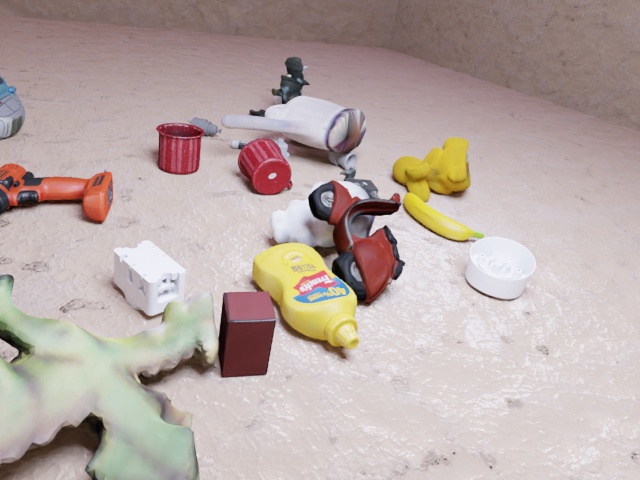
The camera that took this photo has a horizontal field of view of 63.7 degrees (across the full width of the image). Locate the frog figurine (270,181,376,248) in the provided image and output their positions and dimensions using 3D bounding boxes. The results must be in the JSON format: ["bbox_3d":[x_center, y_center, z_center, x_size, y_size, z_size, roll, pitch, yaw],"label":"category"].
[{"bbox_3d":[0.003,-0.042,0.827,0.159,0.120,0.141,13,43,-20],"label":"frog figurine"}]

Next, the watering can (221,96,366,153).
[{"bbox_3d":[-0.036,-0.257,1.146,0.226,0.102,0.352,22,29,25],"label":"watering can"}]

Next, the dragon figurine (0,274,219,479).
[{"bbox_3d":[-0.211,0.152,0.411,0.243,0.120,0.418,22,30,7],"label":"dragon figurine"}]
